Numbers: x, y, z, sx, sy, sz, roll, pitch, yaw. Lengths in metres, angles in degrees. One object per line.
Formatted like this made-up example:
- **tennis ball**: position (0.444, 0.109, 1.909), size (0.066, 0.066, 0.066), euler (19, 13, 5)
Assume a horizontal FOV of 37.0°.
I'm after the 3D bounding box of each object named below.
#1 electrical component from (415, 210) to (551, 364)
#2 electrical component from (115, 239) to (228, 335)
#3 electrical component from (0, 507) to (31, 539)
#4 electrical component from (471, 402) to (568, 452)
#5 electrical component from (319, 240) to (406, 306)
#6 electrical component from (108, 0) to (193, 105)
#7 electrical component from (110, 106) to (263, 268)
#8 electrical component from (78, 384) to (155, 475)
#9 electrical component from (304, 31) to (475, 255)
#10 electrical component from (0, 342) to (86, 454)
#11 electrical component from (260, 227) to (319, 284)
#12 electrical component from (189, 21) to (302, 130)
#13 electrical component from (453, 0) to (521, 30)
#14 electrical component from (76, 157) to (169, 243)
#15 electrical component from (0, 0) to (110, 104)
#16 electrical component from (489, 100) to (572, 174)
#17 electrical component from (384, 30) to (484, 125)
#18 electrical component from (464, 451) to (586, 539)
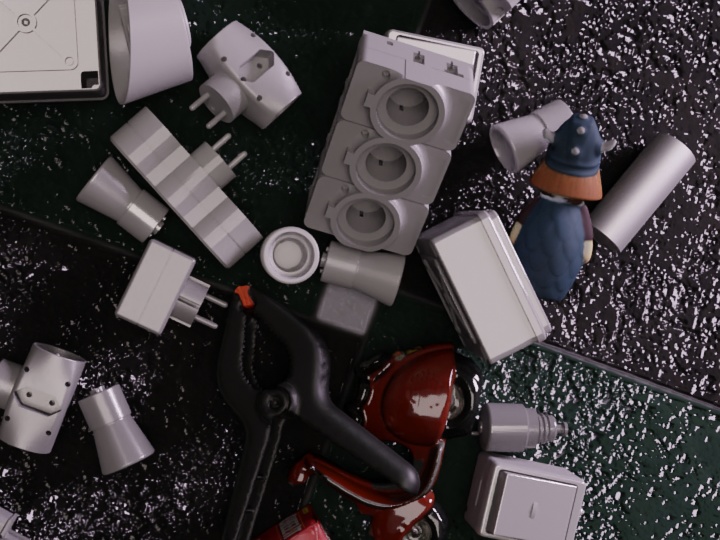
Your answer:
- **electrical component**: position (0.094, 0.010, 0.853), size (0.056, 0.109, 0.108), euler (-26, 95, -3)
- **electrical component**: position (-0.144, 0.021, 0.852), size (0.077, 0.047, 0.065), euler (26, 88, -7)
- **electrical component**: position (-0.281, 0.230, 0.835), size (0.057, 0.058, 0.078), euler (30, 88, -5)
- **electrical component**: position (0.134, 0.131, 0.896), size (0.078, 0.040, 0.040), euler (3, 91, -8)
- **electrical component**: position (0.000, 0.000, 0.874), size (0.065, 0.044, 0.044), euler (15, 90, -3)
- **electrical component**: position (-0.165, -0.181, 0.820), size (0.064, 0.099, 0.099), euler (-16, 94, -13)
- **electrical component**: position (-0.123, -0.076, 0.849), size (0.074, 0.052, 0.138), euler (-42, 96, -4)
- **electrical component**: position (-0.196, 0.123, 0.852), size (0.044, 0.044, 0.065), euler (-24, 90, -6)
- **electrical component**: position (0.021, -0.092, 0.826), size (0.089, 0.061, 0.150), euler (16, 125, -8)
- **electrical component**: position (-0.266, 0.093, 0.840), size (0.079, 0.043, 0.077), euler (21, 89, -7)
- **electrical component**: position (-0.057, -0.012, 0.858), size (0.045, 0.055, 0.045), euler (0, 92, -8)
- **electrical component**: position (-0.100, -0.143, 0.849), size (0.077, 0.043, 0.079), euler (47, 67, -7)
- **electrical component**: position (0.074, -0.268, 0.851), size (0.062, 0.089, 0.150), euler (-45, 97, -4)
- **electrical component**: position (-0.184, -0.053, 0.848), size (0.065, 0.044, 0.044), euler (39, 87, -12)
- **electrical component**: position (-0.253, -0.185, 0.826), size (0.109, 0.056, 0.108), euler (-3, 92, -8)
- **electrical component**: position (0.146, -0.113, 0.891), size (0.065, 0.044, 0.044), euler (-27, 95, -11)
- **electrical component**: position (0.046, -0.154, 0.865), size (0.096, 0.061, 0.061), euler (10, 90, -8)
- **electrical component**: position (0.143, 0.193, 0.888), size (0.096, 0.061, 0.061), euler (13, 90, -8)
